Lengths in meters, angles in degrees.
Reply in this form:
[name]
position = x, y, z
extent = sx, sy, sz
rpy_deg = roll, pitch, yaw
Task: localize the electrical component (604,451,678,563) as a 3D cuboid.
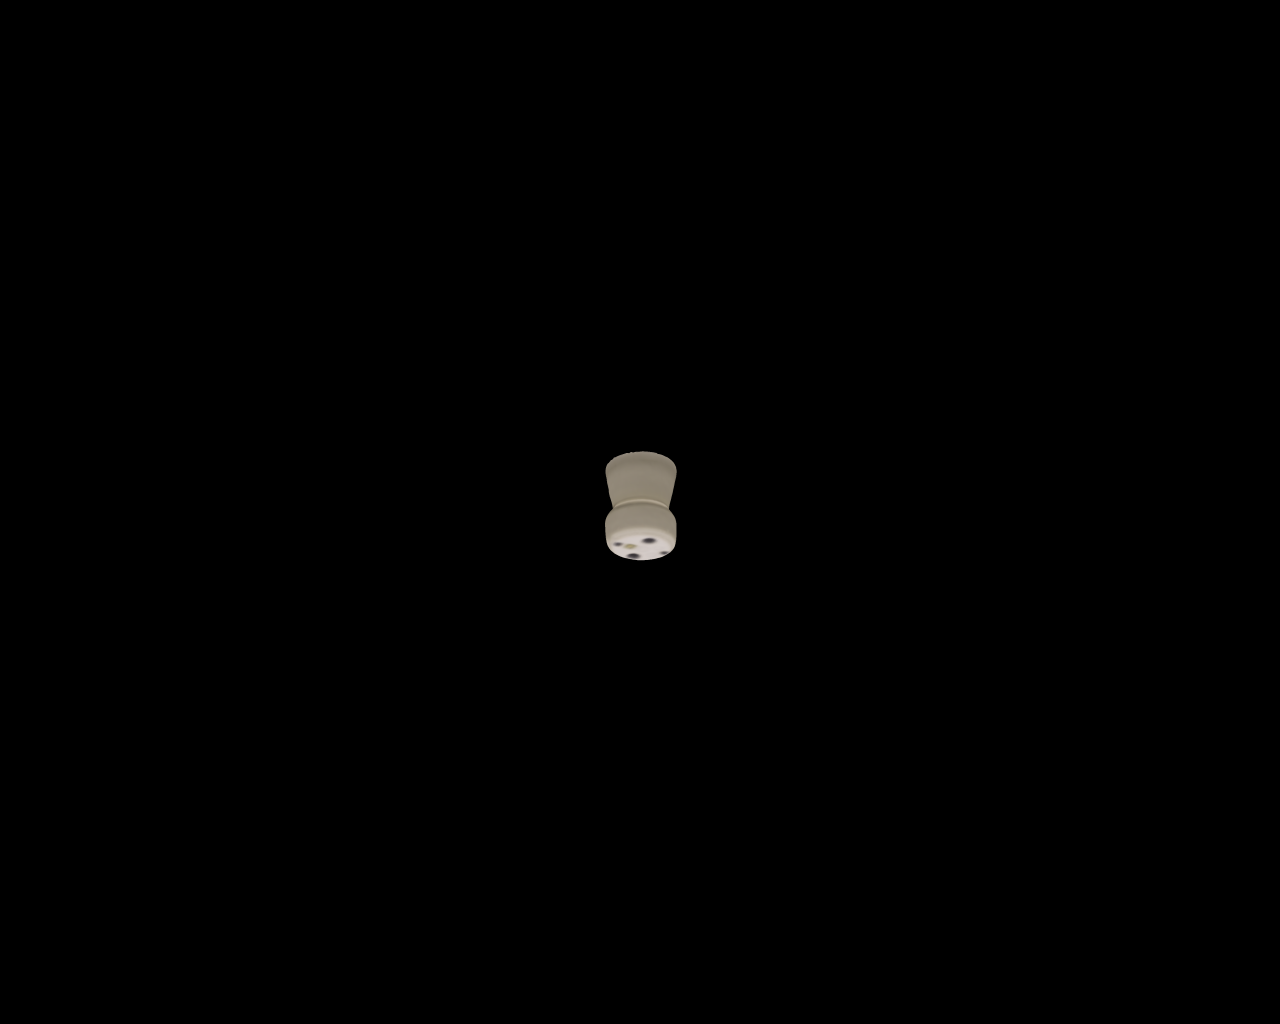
[electrical component]
position = 0.001, -0.003, 0.650
extent = 0.045, 0.055, 0.044
rpy_deg = 0, -27, 0
